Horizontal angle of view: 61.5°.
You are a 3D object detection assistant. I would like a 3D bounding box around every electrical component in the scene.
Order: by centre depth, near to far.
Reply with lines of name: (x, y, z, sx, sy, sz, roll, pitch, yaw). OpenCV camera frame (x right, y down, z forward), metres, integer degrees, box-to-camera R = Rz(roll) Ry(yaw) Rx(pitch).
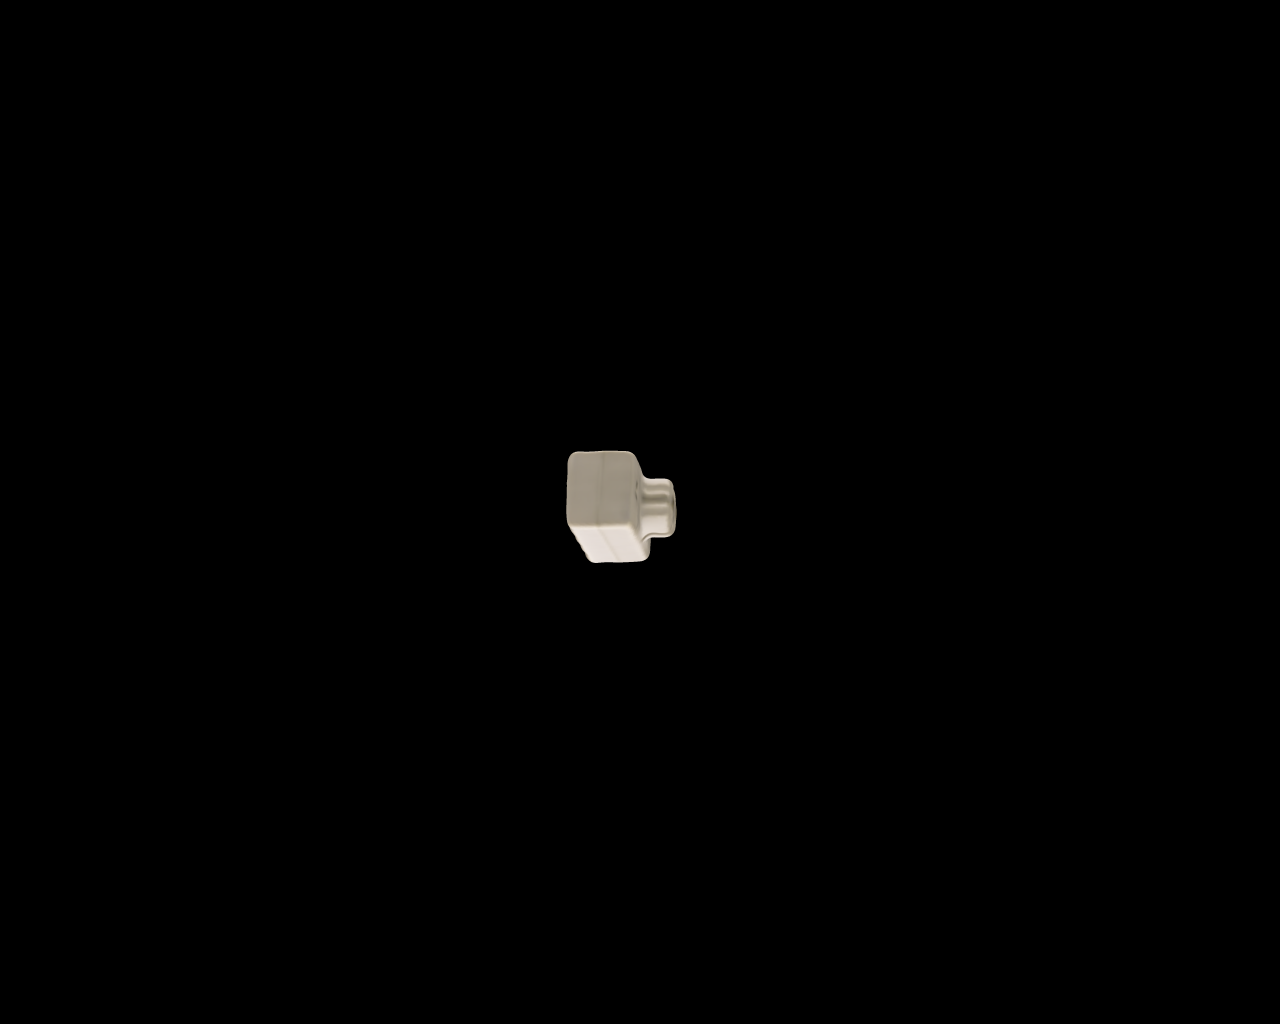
electrical component: (0.001, -0.003, 0.650, 0.076, 0.047, 0.083, -2, -18, 7)
